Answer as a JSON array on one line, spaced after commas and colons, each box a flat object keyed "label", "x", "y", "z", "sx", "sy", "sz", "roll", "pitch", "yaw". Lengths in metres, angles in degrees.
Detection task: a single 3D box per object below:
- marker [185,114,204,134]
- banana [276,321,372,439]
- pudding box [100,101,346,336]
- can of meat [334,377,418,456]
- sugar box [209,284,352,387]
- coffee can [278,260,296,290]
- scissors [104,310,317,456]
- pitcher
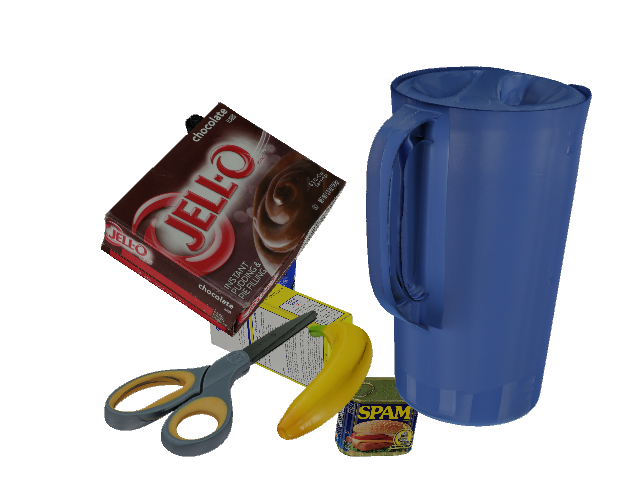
[{"label": "marker", "x": -0.107, "y": -0.068, "z": 0.985, "sx": 0.020, "sy": 0.020, "sz": 0.121, "roll": 0, "pitch": -42, "yaw": 5}, {"label": "banana", "x": 0.011, "y": 0.118, "z": 0.951, "sx": 0.070, "sy": 0.037, "sz": 0.197, "roll": -26, "pitch": 14, "yaw": 17}, {"label": "pudding box", "x": -0.053, "y": -0.014, "z": 0.592, "sx": 0.090, "sy": 0.113, "sz": 0.039, "roll": 33, "pitch": -41, "yaw": 6}, {"label": "can of meat", "x": 0.071, "y": 0.221, "z": 1.334, "sx": 0.102, "sy": 0.084, "sz": 0.057, "roll": 2, "pitch": 22, "yaw": -14}, {"label": "sugar box", "x": -0.045, "y": 0.096, "z": 1.150, "sx": 0.176, "sy": 0.093, "sz": 0.048, "roll": 23, "pitch": 38, "yaw": 36}, {"label": "coffee can", "x": -0.085, "y": 0.069, "z": 1.423, "sx": 0.103, "sy": 0.140, "sz": 0.103, "roll": 3, "pitch": 21, "yaw": -1}, {"label": "scissors", "x": -0.056, "y": 0.101, "z": 0.768, "sx": 0.201, "sy": 0.016, "sz": 0.096, "roll": -17, "pitch": 36, "yaw": -33}, {"label": "pitcher", "x": 0.103, "y": 0.006, "z": 0.748, "sx": 0.149, "sy": 0.243, "sz": 0.145, "roll": 2, "pitch": 21, "yaw": 1}]
